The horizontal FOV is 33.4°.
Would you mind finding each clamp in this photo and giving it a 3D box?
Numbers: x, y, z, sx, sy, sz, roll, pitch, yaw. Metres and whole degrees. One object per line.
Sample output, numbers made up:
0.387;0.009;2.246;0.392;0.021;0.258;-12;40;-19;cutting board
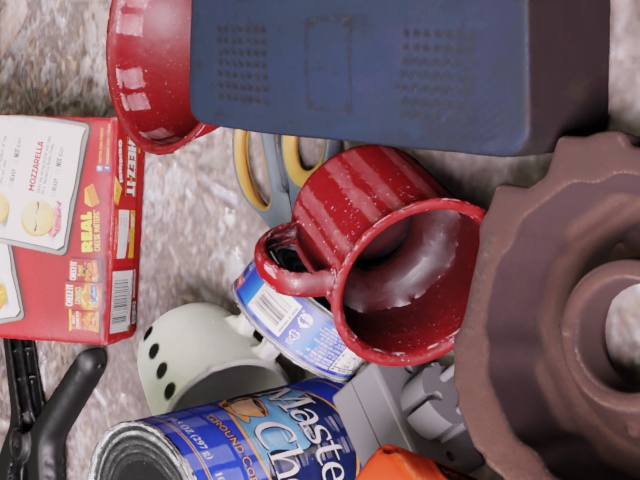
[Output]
-0.230;0.165;0.882;0.165;0.036;0.210;5;90;51;clamp

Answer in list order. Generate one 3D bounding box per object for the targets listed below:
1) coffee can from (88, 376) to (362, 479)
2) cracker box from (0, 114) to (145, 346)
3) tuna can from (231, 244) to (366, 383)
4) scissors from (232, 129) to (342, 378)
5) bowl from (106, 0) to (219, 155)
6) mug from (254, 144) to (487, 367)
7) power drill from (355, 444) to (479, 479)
-0.039;0.135;0.578;0.103;0.140;0.103;6;99;45;coffee can
-0.242;-0.012;0.798;0.214;0.072;0.164;3;91;12;cracker box
-0.005;0.037;0.589;0.034;0.086;0.086;-52;51;14;tuna can
-0.004;0.001;0.645;0.096;0.016;0.202;-36;66;39;scissors
-0.080;-0.134;0.703;0.162;0.055;0.162;-4;85;50;bowl
0.024;0.005;0.535;0.081;0.117;0.093;-126;31;-54;mug
0.086;0.142;0.421;0.188;0.184;0.057;19;79;59;power drill
